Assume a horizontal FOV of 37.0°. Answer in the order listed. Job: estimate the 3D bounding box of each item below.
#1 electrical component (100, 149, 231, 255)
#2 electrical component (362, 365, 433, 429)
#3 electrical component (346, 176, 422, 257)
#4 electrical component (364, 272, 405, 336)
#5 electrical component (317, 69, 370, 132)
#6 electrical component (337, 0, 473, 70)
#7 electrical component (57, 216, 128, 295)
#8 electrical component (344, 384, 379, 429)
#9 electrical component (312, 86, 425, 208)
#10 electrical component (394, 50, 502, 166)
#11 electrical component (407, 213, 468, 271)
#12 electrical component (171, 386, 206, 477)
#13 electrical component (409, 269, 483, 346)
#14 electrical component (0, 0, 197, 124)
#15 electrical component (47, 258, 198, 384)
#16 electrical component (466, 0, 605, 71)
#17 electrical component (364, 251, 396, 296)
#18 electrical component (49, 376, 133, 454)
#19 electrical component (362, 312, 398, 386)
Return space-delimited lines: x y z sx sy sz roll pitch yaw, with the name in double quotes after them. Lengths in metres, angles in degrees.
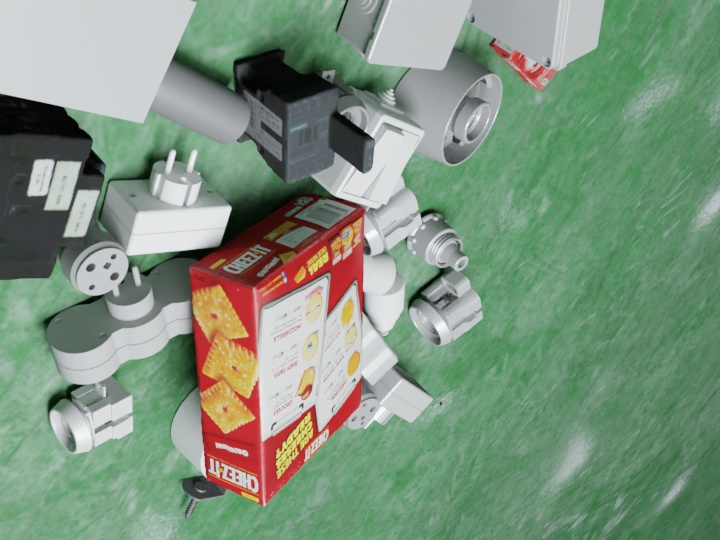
-0.141 -0.057 0.807 0.083 0.047 0.075 -7 129 -42 "electrical component"
0.025 0.143 1.171 0.075 0.047 0.083 -48 145 3 "electrical component"
0.015 -0.049 0.969 0.057 0.058 0.078 -39 144 -16 "electrical component"
0.024 0.035 1.072 0.040 0.040 0.078 -27 140 -26 "electrical component"
-0.025 -0.125 0.856 0.048 0.055 0.066 -17 135 -35 "electrical component"
0.038 -0.210 0.845 0.100 0.048 0.099 -5 127 -43 "electrical component"
-0.200 -0.013 0.782 0.045 0.055 0.045 -28 140 -26 "electrical component"
-0.013 0.132 1.114 0.045 0.055 0.045 -27 140 -26 "electrical component"
0.008 -0.106 0.903 0.062 0.061 0.096 13 114 -51 "electrical component"
0.079 -0.144 0.959 0.099 0.064 0.099 -42 151 -30 "electrical component"
0.080 -0.023 1.056 0.048 0.062 0.048 -27 140 -26 "electrical component"
-0.117 0.152 1.021 0.108 0.060 0.108 -27 140 -25 "electrical component"
0.090 0.043 1.134 0.057 0.058 0.078 -37 144 -18 "electrical component"
-0.190 -0.154 0.652 0.150 0.062 0.089 6 119 -48 "electrical component"
-0.180 0.027 0.845 0.138 0.052 0.073 -28 140 -25 "electrical component"
0.144 -0.237 0.878 0.056 0.109 0.108 -30 141 -26 "electrical component"
0.000 0.000 1.010 0.055 0.045 0.045 9 117 -49 "electrical component"
-0.224 0.122 0.897 0.055 0.048 0.066 -28 141 -37 "electrical component"
-0.019 0.078 1.058 0.074 0.052 0.138 -43 145 -6 "electrical component"
